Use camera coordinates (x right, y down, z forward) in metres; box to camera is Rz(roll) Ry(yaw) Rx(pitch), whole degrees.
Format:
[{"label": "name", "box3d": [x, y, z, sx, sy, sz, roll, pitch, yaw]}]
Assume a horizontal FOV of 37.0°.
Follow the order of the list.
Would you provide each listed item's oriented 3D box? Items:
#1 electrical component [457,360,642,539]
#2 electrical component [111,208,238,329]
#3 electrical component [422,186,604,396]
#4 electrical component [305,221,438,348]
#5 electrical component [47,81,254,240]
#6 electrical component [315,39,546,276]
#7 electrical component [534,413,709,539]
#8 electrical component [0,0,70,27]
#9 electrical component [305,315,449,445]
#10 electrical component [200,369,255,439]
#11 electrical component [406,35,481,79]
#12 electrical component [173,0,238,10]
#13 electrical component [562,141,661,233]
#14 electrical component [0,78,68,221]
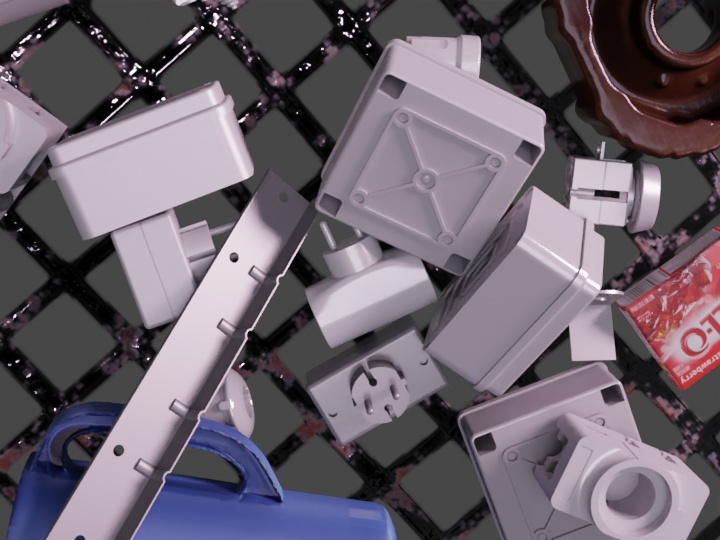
[{"label": "electrical component", "box3d": [0.135, 0.132, 0.727, 0.109, 0.056, 0.108, -21, 101, 0]}, {"label": "electrical component", "box3d": [-0.111, -0.009, 0.689, 0.077, 0.047, 0.065, -19, 101, -5]}, {"label": "electrical component", "box3d": [0.097, 0.015, 0.676, 0.057, 0.078, 0.113, 34, 122, -6]}, {"label": "electrical component", "box3d": [0.000, 0.000, 0.700, 0.077, 0.044, 0.079, -24, 101, 1]}, {"label": "electrical component", "box3d": [-0.127, -0.070, 0.661, 0.113, 0.078, 0.057, -21, 104, 0]}, {"label": "electrical component", "box3d": [0.043, -0.068, 0.665, 0.109, 0.056, 0.108, 25, 123, -8]}, {"label": "electrical component", "box3d": [0.163, 0.134, 0.671, 0.089, 0.055, 0.050, 23, 98, -8]}, {"label": "electrical component", "box3d": [-0.195, -0.180, 0.654, 0.081, 0.043, 0.043, -19, 101, 0]}, {"label": "electrical component", "box3d": [0.012, 0.076, 0.699, 0.083, 0.075, 0.047, -30, 101, 2]}, {"label": "electrical component", "box3d": [-0.103, 0.094, 0.711, 0.062, 0.048, 0.048, -14, 101, 5]}, {"label": "electrical component", "box3d": [0.051, -0.130, 0.683, 0.046, 0.040, 0.040, 4, 100, 0]}, {"label": "electrical component", "box3d": [-0.096, -0.204, 0.651, 0.062, 0.061, 0.096, -23, 109, 2]}, {"label": "electrical component", "box3d": [0.164, -0.050, 0.702, 0.055, 0.048, 0.066, 6, 100, 3]}, {"label": "electrical component", "box3d": [-0.291, -0.100, 0.653, 0.186, 0.060, 0.105, 36, 96, -9]}]
